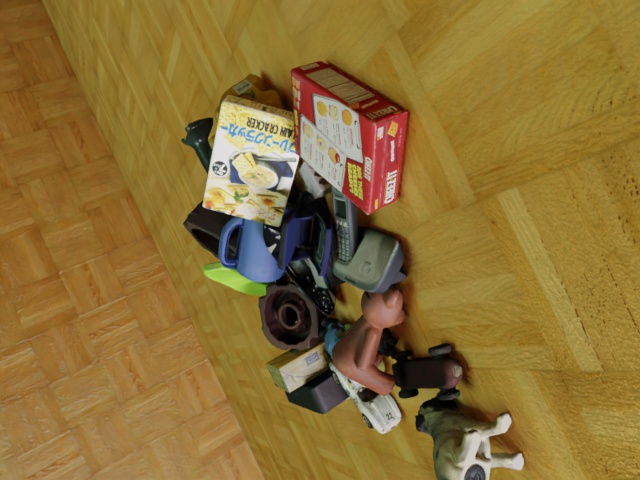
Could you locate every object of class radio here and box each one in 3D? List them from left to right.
[{"bbox_3d":[0.000,0.355,1.340,0.230,0.131,0.073,-15,99,64],"label":"radio"}]

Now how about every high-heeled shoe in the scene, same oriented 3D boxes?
[{"bbox_3d":[-0.044,0.065,1.137,0.248,0.086,0.145,40,-154,-50],"label":"high-heeled shoe"}]

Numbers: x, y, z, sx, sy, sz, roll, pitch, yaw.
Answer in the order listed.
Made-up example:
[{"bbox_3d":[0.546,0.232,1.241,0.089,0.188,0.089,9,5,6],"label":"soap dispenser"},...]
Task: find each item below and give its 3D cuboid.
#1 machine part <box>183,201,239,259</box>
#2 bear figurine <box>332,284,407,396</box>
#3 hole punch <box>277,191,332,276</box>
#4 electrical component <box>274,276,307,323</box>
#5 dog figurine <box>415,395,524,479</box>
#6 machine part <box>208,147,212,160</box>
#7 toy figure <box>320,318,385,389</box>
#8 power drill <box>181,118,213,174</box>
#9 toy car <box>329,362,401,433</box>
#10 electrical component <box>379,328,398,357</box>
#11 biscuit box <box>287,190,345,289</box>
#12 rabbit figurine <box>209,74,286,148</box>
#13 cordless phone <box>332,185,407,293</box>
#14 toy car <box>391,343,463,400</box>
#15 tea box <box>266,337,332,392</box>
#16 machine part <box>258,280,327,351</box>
[{"bbox_3d":[-0.253,-0.009,1.456,0.202,0.087,0.200,24,158,28],"label":"machine part"},{"bbox_3d":[0.108,0.165,0.988,0.132,0.195,0.120,28,-169,-22],"label":"bear figurine"},{"bbox_3d":[-0.019,-0.006,0.991,0.092,0.116,0.142,9,122,8],"label":"hole punch"},{"bbox_3d":[-0.077,0.152,1.375,0.119,0.075,0.047,48,150,23],"label":"electrical component"},{"bbox_3d":[0.207,0.341,0.888,0.191,0.172,0.121,-5,98,56],"label":"dog figurine"},{"bbox_3d":[-0.175,-0.183,1.180,0.039,0.139,0.084,-52,47,39],"label":"machine part"},{"bbox_3d":[0.068,0.240,1.169,0.180,0.089,0.082,52,167,45],"label":"toy figure"},{"bbox_3d":[-0.244,-0.182,1.276,0.207,0.086,0.232,59,154,1],"label":"power drill"},{"bbox_3d":[0.099,0.333,1.196,0.202,0.073,0.056,51,155,27],"label":"toy car"},{"bbox_3d":[0.127,0.204,1.084,0.094,0.021,0.063,18,129,57],"label":"electrical component"},{"bbox_3d":[-0.002,-0.003,1.101,0.059,0.063,0.202,2,114,63],"label":"biscuit box"},{"bbox_3d":[-0.139,-0.221,1.101,0.122,0.162,0.173,36,162,26],"label":"rabbit figurine"},{"bbox_3d":[0.075,-0.013,0.923,0.147,0.089,0.184,24,128,56],"label":"cordless phone"},{"bbox_3d":[0.187,0.236,0.960,0.202,0.053,0.089,140,119,-65],"label":"toy car"},{"bbox_3d":[-0.033,0.292,1.304,0.098,0.170,0.068,-10,105,63],"label":"tea box"},{"bbox_3d":[-0.065,0.177,1.282,0.180,0.056,0.179,7,103,29],"label":"machine part"}]
